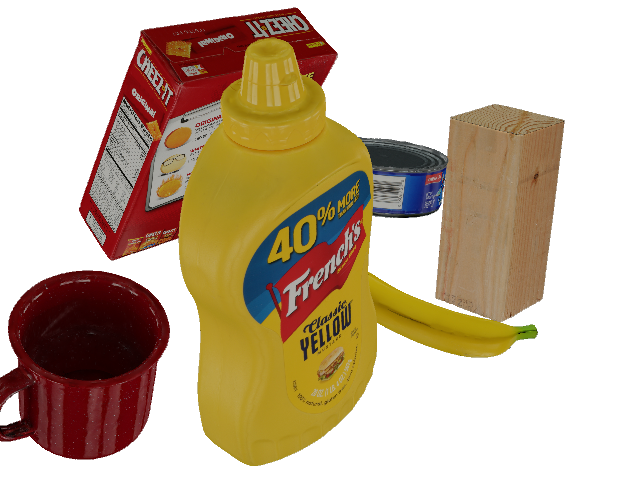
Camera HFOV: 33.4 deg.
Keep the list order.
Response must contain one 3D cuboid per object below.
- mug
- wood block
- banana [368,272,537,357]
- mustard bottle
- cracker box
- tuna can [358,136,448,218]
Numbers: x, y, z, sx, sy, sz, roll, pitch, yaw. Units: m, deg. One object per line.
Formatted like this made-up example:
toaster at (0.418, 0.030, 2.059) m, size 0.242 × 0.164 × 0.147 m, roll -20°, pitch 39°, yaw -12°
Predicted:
mug at (-0.150, 0.084, 0.644) m, size 0.093 × 0.082 × 0.117 m, roll 38°, pitch 47°, yaw 25°
wood block at (0.191, -0.031, 1.144) m, size 0.090 × 0.206 × 0.090 m, roll 20°, pitch 28°, yaw 38°
banana at (0.087, 0.066, 0.945) m, size 0.198 × 0.037 × 0.069 m, roll 19°, pitch 15°, yaw 26°
mustard bottle at (-0.016, 0.003, 0.457) m, size 0.058 × 0.192 × 0.096 m, roll 29°, pitch 48°, yaw 34°
cracker box at (-0.102, -0.091, 0.913) m, size 0.163 × 0.072 × 0.214 m, roll -19°, pitch -28°, yaw -40°
tuna can at (0.040, -0.042, 0.703) m, size 0.086 × 0.034 × 0.086 m, roll 5°, pitch 17°, yaw -2°
